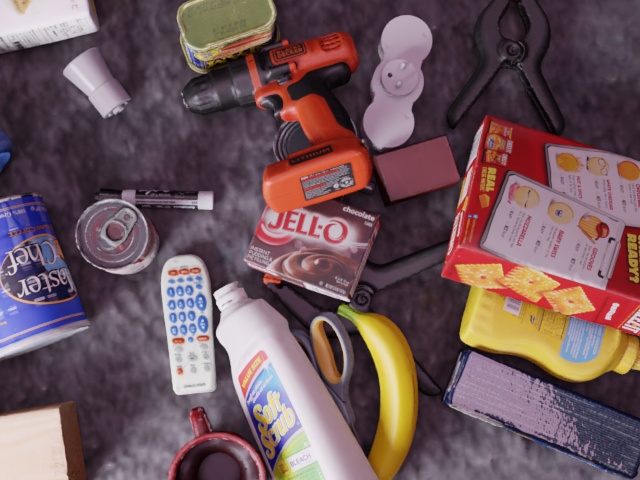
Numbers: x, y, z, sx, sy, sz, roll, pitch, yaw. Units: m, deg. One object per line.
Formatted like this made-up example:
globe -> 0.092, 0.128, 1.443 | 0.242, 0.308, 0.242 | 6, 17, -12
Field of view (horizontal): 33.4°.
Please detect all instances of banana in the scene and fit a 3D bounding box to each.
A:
banana -> 0.065, 0.156, 1.059 | 0.070, 0.037, 0.198 | -3, 98, 30

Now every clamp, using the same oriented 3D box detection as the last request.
clamp -> 0.207, -0.184, 1.106 | 0.120, 0.039, 0.171 | 15, 85, -3
clamp -> 0.046, 0.069, 1.082 | 0.210, 0.036, 0.164 | 5, 90, 1

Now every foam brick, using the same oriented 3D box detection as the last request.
foam brick -> 0.097, -0.071, 1.086 | 0.078, 0.053, 0.051 | -17, 87, -4

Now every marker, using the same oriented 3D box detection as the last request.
marker -> -0.169, -0.042, 1.091 | 0.121, 0.020, 0.020 | 1, 86, -2

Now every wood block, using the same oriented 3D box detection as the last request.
wood block -> -0.340, 0.217, 1.030 | 0.206, 0.091, 0.090 | -9, 85, -2

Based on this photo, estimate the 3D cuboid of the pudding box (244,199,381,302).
pudding box -> -0.007, 0.001, 1.052 | 0.113, 0.039, 0.090 | 20, 79, 8

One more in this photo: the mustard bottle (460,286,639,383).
mustard bottle -> 0.243, 0.090, 1.074 | 0.191, 0.058, 0.096 | 21, 61, -1

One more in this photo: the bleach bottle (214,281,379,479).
bleach bottle -> -0.039, 0.160, 1.053 | 0.103, 0.067, 0.251 | -37, 78, 40

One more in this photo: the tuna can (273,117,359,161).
tuna can -> -0.002, -0.091, 1.075 | 0.086, 0.033, 0.086 | -7, 55, 10

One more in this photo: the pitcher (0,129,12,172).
pitcher -> -0.415, -0.145, 1.031 | 0.243, 0.149, 0.145 | 44, 83, -2

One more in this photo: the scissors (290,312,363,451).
scissors -> 0.009, 0.169, 1.069 | 0.096, 0.016, 0.202 | 0, 104, 40

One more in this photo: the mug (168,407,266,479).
mug -> -0.103, 0.219, 1.043 | 0.093, 0.081, 0.117 | -22, 87, -4

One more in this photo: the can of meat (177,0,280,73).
can of meat -> -0.092, -0.215, 1.075 | 0.102, 0.084, 0.057 | -20, 87, -4

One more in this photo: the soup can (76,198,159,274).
soup can -> -0.196, -0.001, 1.045 | 0.068, 0.102, 0.068 | 0, 86, -2

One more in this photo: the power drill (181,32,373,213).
power drill -> -0.036, -0.117, 1.042 | 0.184, 0.057, 0.188 | -18, 53, 2

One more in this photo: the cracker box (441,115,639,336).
cracker box -> 0.241, -0.014, 1.053 | 0.213, 0.072, 0.164 | 17, 60, -1

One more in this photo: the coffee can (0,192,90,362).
coffee can -> -0.296, 0.037, 1.039 | 0.102, 0.103, 0.140 | -21, 87, -4
